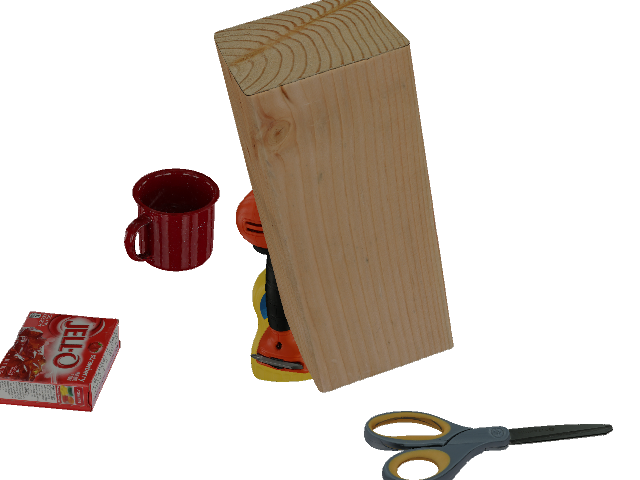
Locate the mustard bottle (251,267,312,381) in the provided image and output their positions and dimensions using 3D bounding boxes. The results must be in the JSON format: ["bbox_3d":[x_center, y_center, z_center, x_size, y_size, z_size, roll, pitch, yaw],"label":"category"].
[{"bbox_3d":[-0.039,0.085,1.364,0.096,0.192,0.058,-1,20,-8],"label":"mustard bottle"}]

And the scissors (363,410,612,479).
[{"bbox_3d":[0.133,0.170,0.851,0.202,0.016,0.096,4,32,8],"label":"scissors"}]

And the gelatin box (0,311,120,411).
[{"bbox_3d":[-0.200,0.091,0.820,0.073,0.030,0.089,5,31,4],"label":"gelatin box"}]

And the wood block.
[{"bbox_3d":[0.010,-0.025,0.625,0.090,0.206,0.090,-18,35,-7],"label":"wood block"}]

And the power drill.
[{"bbox_3d":[-0.016,0.007,0.948,0.057,0.188,0.184,9,30,23],"label":"power drill"}]

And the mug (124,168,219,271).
[{"bbox_3d":[-0.165,-0.015,1.158,0.093,0.081,0.117,27,41,28],"label":"mug"}]
